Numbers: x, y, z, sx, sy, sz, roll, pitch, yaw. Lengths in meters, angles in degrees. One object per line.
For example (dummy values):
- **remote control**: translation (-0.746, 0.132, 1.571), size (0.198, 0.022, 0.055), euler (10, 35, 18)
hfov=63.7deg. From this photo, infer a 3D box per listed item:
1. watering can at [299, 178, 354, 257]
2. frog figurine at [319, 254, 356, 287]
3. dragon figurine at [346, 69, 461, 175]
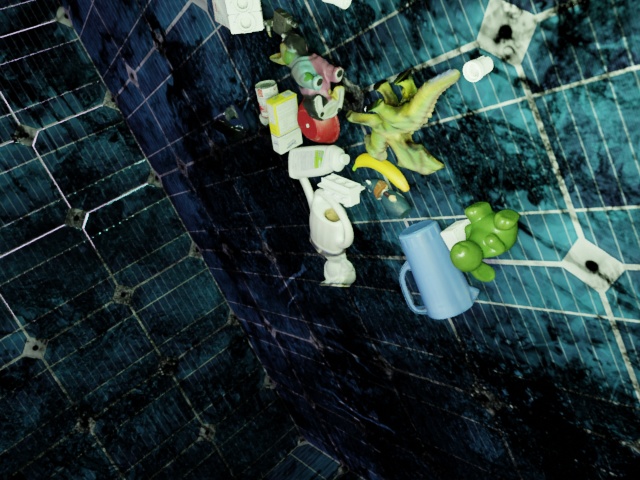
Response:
- **watering can**: translation (0.005, -0.085, 1.693), size (0.354, 0.105, 0.219), euler (51, 150, 36)
- **frog figurine**: translation (0.065, 0.082, 1.796), size (0.137, 0.122, 0.160), euler (168, 107, -69)
- **dragon figurine**: translation (0.214, -0.256, 1.202), size (0.239, 0.124, 0.411), euler (49, 159, -25)
